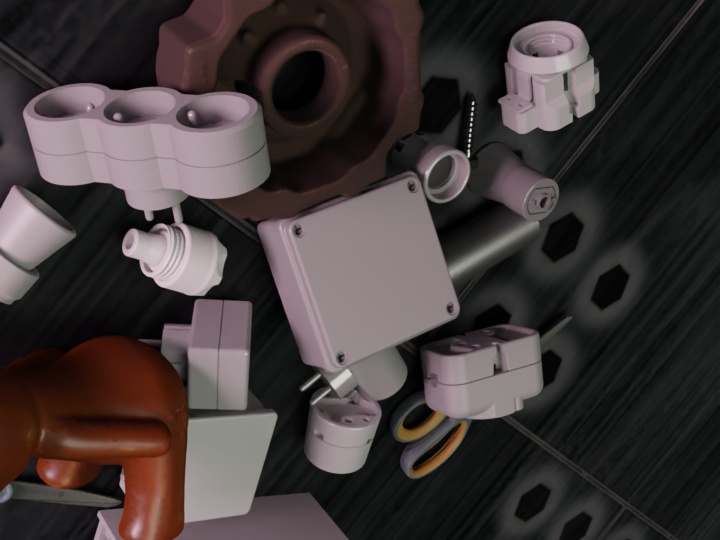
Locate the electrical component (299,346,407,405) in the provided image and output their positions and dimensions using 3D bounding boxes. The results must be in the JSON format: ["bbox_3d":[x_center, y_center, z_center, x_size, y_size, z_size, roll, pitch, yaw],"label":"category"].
[{"bbox_3d":[-0.011,0.070,0.810,0.079,0.043,0.077,-39,133,-10],"label":"electrical component"}]

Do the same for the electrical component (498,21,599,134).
[{"bbox_3d":[0.137,-0.142,0.778,0.078,0.058,0.057,-30,134,-19],"label":"electrical component"}]

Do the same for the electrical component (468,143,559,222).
[{"bbox_3d":[0.117,-0.064,0.806,0.044,0.065,0.044,-18,126,-27],"label":"electrical component"}]

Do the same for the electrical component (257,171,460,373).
[{"bbox_3d":[0.000,0.000,0.739,0.109,0.056,0.108,-23,100,-24],"label":"electrical component"}]

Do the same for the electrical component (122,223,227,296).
[{"bbox_3d":[-0.119,-0.010,0.680,0.062,0.043,0.043,19,104,-41],"label":"electrical component"}]

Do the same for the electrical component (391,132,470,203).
[{"bbox_3d":[0.049,-0.074,0.762,0.040,0.046,0.040,-18,126,-27],"label":"electrical component"}]

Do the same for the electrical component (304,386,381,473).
[{"bbox_3d":[-0.015,0.124,0.833,0.055,0.055,0.047,-7,124,-33],"label":"electrical component"}]

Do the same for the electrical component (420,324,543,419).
[{"bbox_3d":[0.101,0.085,0.880,0.095,0.054,0.059,-12,102,-27],"label":"electrical component"}]

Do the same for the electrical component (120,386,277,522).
[{"bbox_3d":[-0.117,0.128,0.764,0.100,0.048,0.099,1,116,-37],"label":"electrical component"}]

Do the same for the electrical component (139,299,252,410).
[{"bbox_3d":[-0.112,0.055,0.716,0.077,0.065,0.047,3,118,-5],"label":"electrical component"}]

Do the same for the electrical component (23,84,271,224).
[{"bbox_3d":[-0.116,-0.058,0.601,0.052,0.138,0.073,-62,153,-50],"label":"electrical component"}]

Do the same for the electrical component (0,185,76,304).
[{"bbox_3d":[-0.198,-0.014,0.618,0.055,0.045,0.045,-49,134,-1],"label":"electrical component"}]

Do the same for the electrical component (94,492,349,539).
[{"bbox_3d":[-0.096,0.228,0.801,0.186,0.105,0.060,4,114,-38],"label":"electrical component"}]
